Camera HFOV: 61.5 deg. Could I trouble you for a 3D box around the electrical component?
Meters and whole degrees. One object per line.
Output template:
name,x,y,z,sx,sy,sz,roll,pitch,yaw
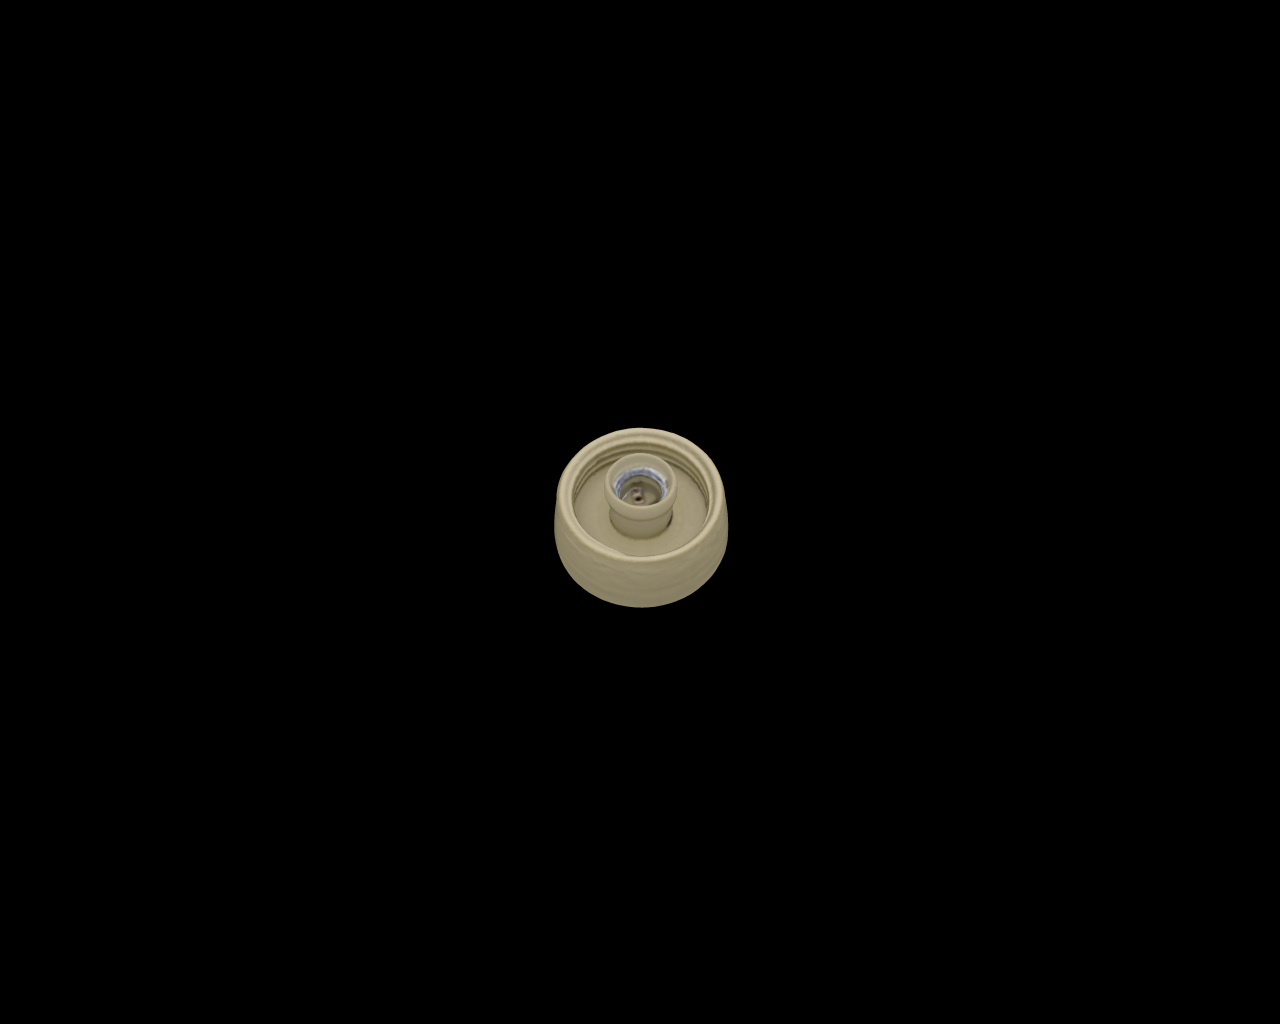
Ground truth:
electrical component,0.001,-0.003,0.650,0.108,0.108,0.060,0,-33,0
